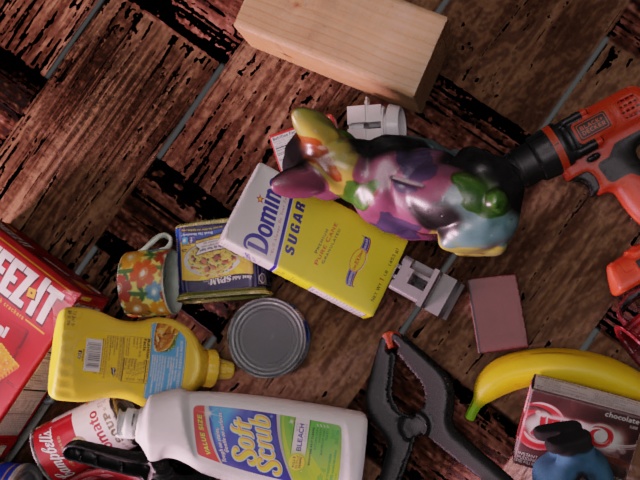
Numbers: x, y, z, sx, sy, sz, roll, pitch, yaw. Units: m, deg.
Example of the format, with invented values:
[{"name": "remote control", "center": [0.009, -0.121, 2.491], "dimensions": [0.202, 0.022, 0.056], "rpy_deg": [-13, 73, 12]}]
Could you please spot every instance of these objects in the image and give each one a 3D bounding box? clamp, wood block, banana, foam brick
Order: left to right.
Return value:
[{"name": "clamp", "center": [-0.178, 0.236, 1.099], "dimensions": [0.120, 0.171, 0.039], "rpy_deg": [53, 131, 23]}, {"name": "wood block", "center": [0.026, -0.219, 1.128], "dimensions": [0.206, 0.090, 0.090], "rpy_deg": [23, 89, 11]}, {"name": "clamp", "center": [0.111, 0.194, 1.098], "dimensions": [0.165, 0.036, 0.210], "rpy_deg": [-12, 81, 16]}, {"name": "foam brick", "center": [0.182, 0.075, 1.092], "dimensions": [0.051, 0.053, 0.078], "rpy_deg": [-10, 84, 9]}, {"name": "banana", "center": [0.242, 0.141, 1.085], "dimensions": [0.198, 0.037, 0.069], "rpy_deg": [-6, 113, 13]}]

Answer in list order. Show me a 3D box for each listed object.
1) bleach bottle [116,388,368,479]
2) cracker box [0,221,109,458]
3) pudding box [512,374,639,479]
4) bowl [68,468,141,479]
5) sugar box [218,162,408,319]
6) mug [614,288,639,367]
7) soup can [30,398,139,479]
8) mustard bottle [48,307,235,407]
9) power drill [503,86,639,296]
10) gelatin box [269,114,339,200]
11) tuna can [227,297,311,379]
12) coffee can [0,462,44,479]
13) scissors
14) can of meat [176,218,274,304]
[{"name": "bleach bottle", "center": [-0.082, 0.209, 1.087], "dimensions": [0.250, 0.068, 0.102], "rpy_deg": [7, 83, -5]}, {"name": "cracker box", "center": [-0.361, 0.106, 1.170], "dimensions": [0.164, 0.072, 0.214], "rpy_deg": [34, 92, 18]}, {"name": "pudding box", "center": [0.255, 0.191, 1.057], "dimensions": [0.113, 0.039, 0.090], "rpy_deg": [12, 116, 10]}, {"name": "bowl", "center": [-0.218, 0.322, 1.139], "dimensions": [0.162, 0.055, 0.162], "rpy_deg": [-1, 84, 10]}, {"name": "sugar box", "center": [-0.007, 0.001, 1.107], "dimensions": [0.176, 0.048, 0.093], "rpy_deg": [27, 77, -8]}, {"name": "mug", "center": [0.344, 0.088, 1.050], "dimensions": [0.081, 0.093, 0.117], "rpy_deg": [-40, 44, -1]}, {"name": "soup can", "center": [-0.250, 0.211, 1.150], "dimensions": [0.102, 0.068, 0.068], "rpy_deg": [-27, 81, 6]}, {"name": "mustard bottle", "center": [-0.183, 0.128, 1.121], "dimensions": [0.191, 0.058, 0.096], "rpy_deg": [9, 79, -20]}, {"name": "power drill", "center": [0.285, -0.041, 1.081], "dimensions": [0.184, 0.057, 0.188], "rpy_deg": [-29, 81, 6]}, {"name": "gelatin box", "center": [-0.006, -0.083, 1.152], "dimensions": [0.073, 0.030, 0.089], "rpy_deg": [-19, 82, 9]}, {"name": "tuna can", "center": [-0.054, 0.105, 1.141], "dimensions": [0.086, 0.033, 0.086], "rpy_deg": [-1, 85, 10]}, {"name": "coffee can", "center": [-0.382, 0.287, 1.148], "dimensions": [0.140, 0.102, 0.103], "rpy_deg": [2, 85, 11]}, {"name": "scissors", "center": [-0.280, 0.171, 1.183], "dimensions": [0.096, 0.016, 0.202], "rpy_deg": [18, 88, 17]}, {"name": "can of meat", "center": [-0.104, 0.022, 1.147], "dimensions": [0.102, 0.057, 0.084], "rpy_deg": [-5, 82, 9]}]
